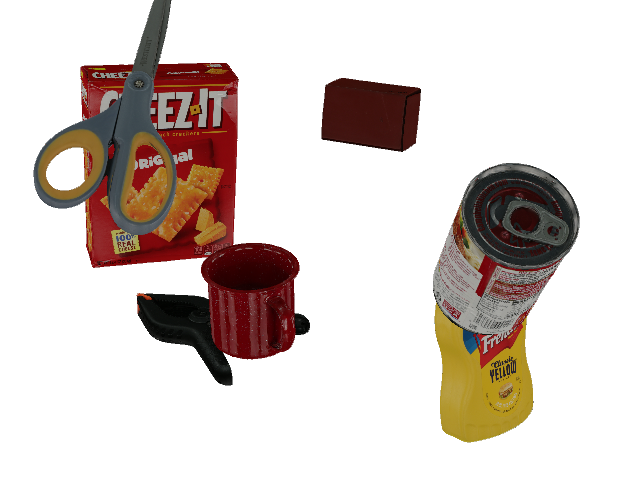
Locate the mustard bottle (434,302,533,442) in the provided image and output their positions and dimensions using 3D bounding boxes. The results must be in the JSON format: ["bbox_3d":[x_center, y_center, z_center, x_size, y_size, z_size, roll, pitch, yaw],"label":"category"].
[{"bbox_3d":[0.148,0.081,0.976,0.096,0.191,0.058,-17,19,-31],"label":"mustard bottle"}]

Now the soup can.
[{"bbox_3d":[0.109,0.009,0.647,0.068,0.068,0.102,0,-28,-5],"label":"soup can"}]

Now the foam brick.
[{"bbox_3d":[0.045,-0.114,0.959,0.078,0.051,0.053,11,18,18],"label":"foam brick"}]

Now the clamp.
[{"bbox_3d":[-0.139,0.106,1.253,0.210,0.036,0.164,13,25,23],"label":"clamp"}]

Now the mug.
[{"bbox_3d":[-0.059,0.064,1.015,0.093,0.081,0.117,-20,34,-31],"label":"mug"}]

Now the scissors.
[{"bbox_3d":[-0.137,-0.092,0.691,0.096,0.202,0.016,-3,-29,-12],"label":"scissors"}]

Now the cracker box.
[{"bbox_3d":[-0.177,-0.083,1.178,0.164,0.214,0.072,-4,25,-18],"label":"cracker box"}]
